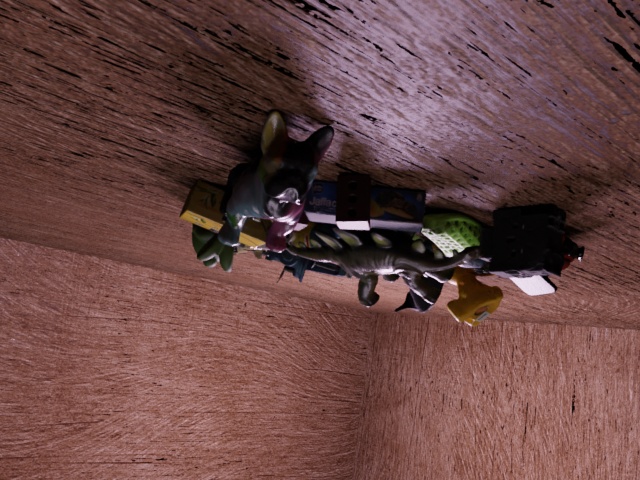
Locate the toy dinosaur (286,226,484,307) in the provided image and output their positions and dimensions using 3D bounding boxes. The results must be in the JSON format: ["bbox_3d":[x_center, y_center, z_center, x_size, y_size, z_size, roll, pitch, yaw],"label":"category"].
[{"bbox_3d":[0.092,0.027,1.055,0.472,0.105,0.198,-8,124,42],"label":"toy dinosaur"}]

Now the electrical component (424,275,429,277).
[{"bbox_3d":[0.213,0.050,1.299,0.102,0.045,0.078,40,-171,-33],"label":"electrical component"}]

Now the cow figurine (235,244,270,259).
[{"bbox_3d":[-0.201,0.002,1.367,0.127,0.085,0.195,11,172,-24],"label":"cow figurine"}]

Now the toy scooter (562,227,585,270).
[{"bbox_3d":[0.415,0.009,0.980,0.184,0.075,0.135,18,165,-24],"label":"toy scooter"}]

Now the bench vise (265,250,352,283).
[{"bbox_3d":[-0.030,0.060,1.453,0.241,0.129,0.223,16,167,-1],"label":"bench vise"}]

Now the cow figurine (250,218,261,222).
[{"bbox_3d":[-0.104,-0.073,0.963,0.098,0.068,0.167,8,172,-32],"label":"cow figurine"}]

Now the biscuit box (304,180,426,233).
[{"bbox_3d":[0.076,-0.057,0.913,0.203,0.059,0.062,6,169,8],"label":"biscuit box"}]

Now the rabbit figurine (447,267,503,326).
[{"bbox_3d":[0.379,0.111,1.378,0.122,0.173,0.162,15,123,-35],"label":"rabbit figurine"}]

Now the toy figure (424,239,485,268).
[{"bbox_3d":[0.290,0.026,1.202,0.155,0.058,0.064,11,164,9],"label":"toy figure"}]

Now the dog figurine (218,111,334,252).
[{"bbox_3d":[-0.061,-0.094,0.744,0.108,0.192,0.219,15,134,-18],"label":"dog figurine"}]

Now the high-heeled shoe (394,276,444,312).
[{"bbox_3d":[0.293,0.134,1.423,0.145,0.086,0.248,-21,166,-33],"label":"high-heeled shoe"}]

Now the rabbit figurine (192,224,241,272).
[{"bbox_3d":[-0.223,-0.016,1.183,0.121,0.159,0.170,23,149,-22],"label":"rabbit figurine"}]

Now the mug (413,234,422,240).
[{"bbox_3d":[0.164,0.015,1.178,0.107,0.080,0.109,5,167,-29],"label":"mug"}]

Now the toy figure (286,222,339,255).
[{"bbox_3d":[-0.002,0.000,1.224,0.180,0.082,0.089,-4,162,38],"label":"toy figure"}]

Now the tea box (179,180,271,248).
[{"bbox_3d":[-0.183,-0.048,1.066,0.169,0.068,0.098,22,165,-18],"label":"tea box"}]

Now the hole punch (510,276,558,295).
[{"bbox_3d":[0.462,0.049,1.163,0.116,0.092,0.142,39,168,-4],"label":"hole punch"}]

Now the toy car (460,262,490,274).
[{"bbox_3d":[0.333,0.044,1.270,0.202,0.056,0.073,9,176,3],"label":"toy car"}]

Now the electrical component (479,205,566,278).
[{"bbox_3d":[0.335,0.006,0.901,0.058,0.115,0.134,20,162,-40],"label":"electrical component"}]
